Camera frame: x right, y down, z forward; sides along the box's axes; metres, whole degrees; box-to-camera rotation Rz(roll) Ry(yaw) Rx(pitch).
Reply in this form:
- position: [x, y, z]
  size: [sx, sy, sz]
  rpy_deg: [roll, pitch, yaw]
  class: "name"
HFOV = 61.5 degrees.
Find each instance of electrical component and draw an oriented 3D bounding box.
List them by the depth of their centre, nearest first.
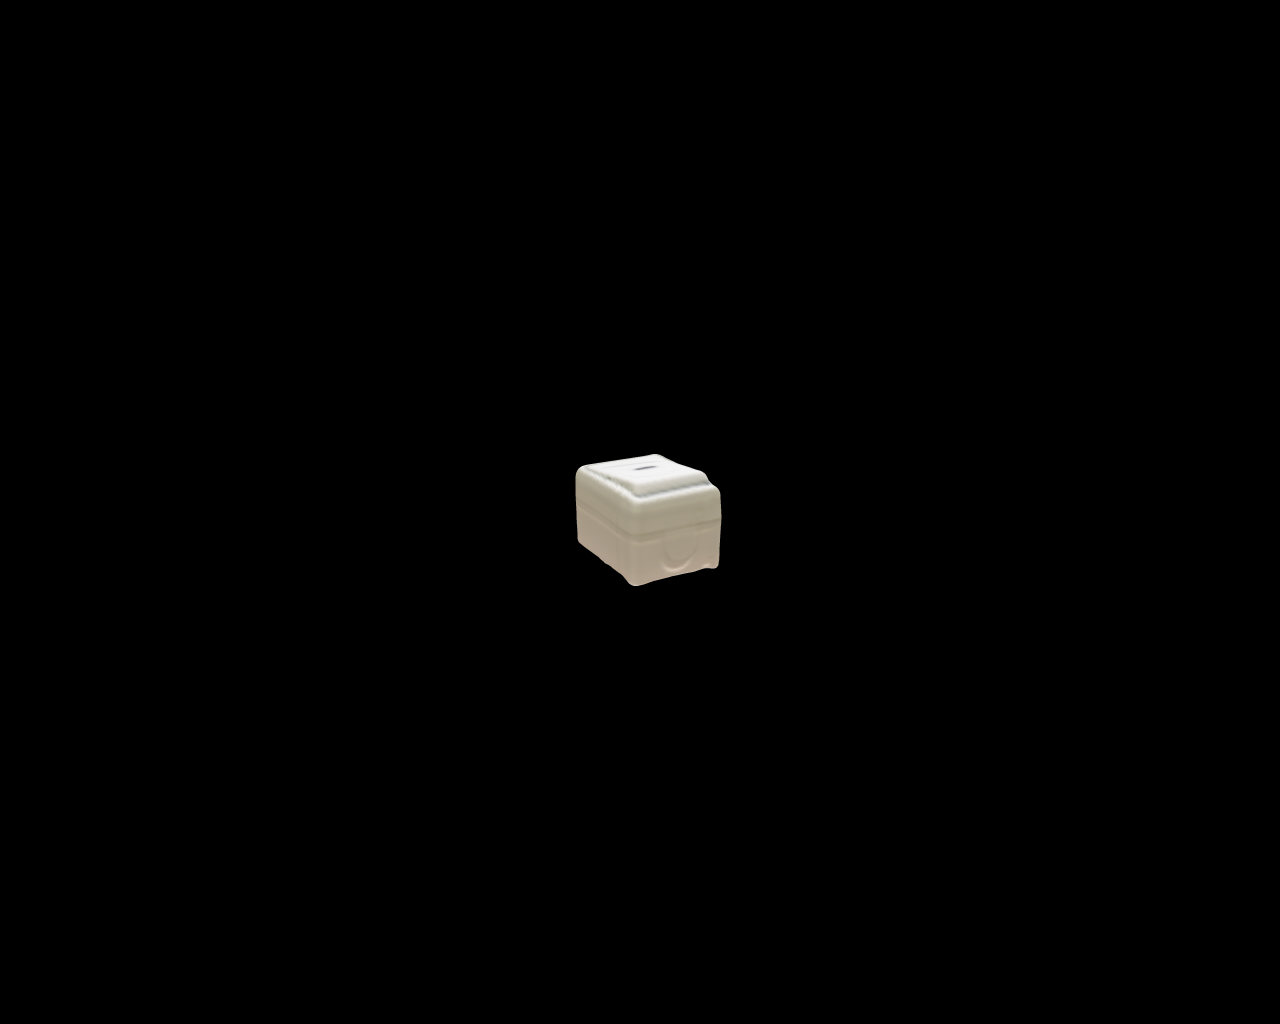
- position: [0.001, -0.003, 0.650]
  size: [0.062, 0.061, 0.096]
  rpy_deg: [-10, 23, -26]
  class: "electrical component"
